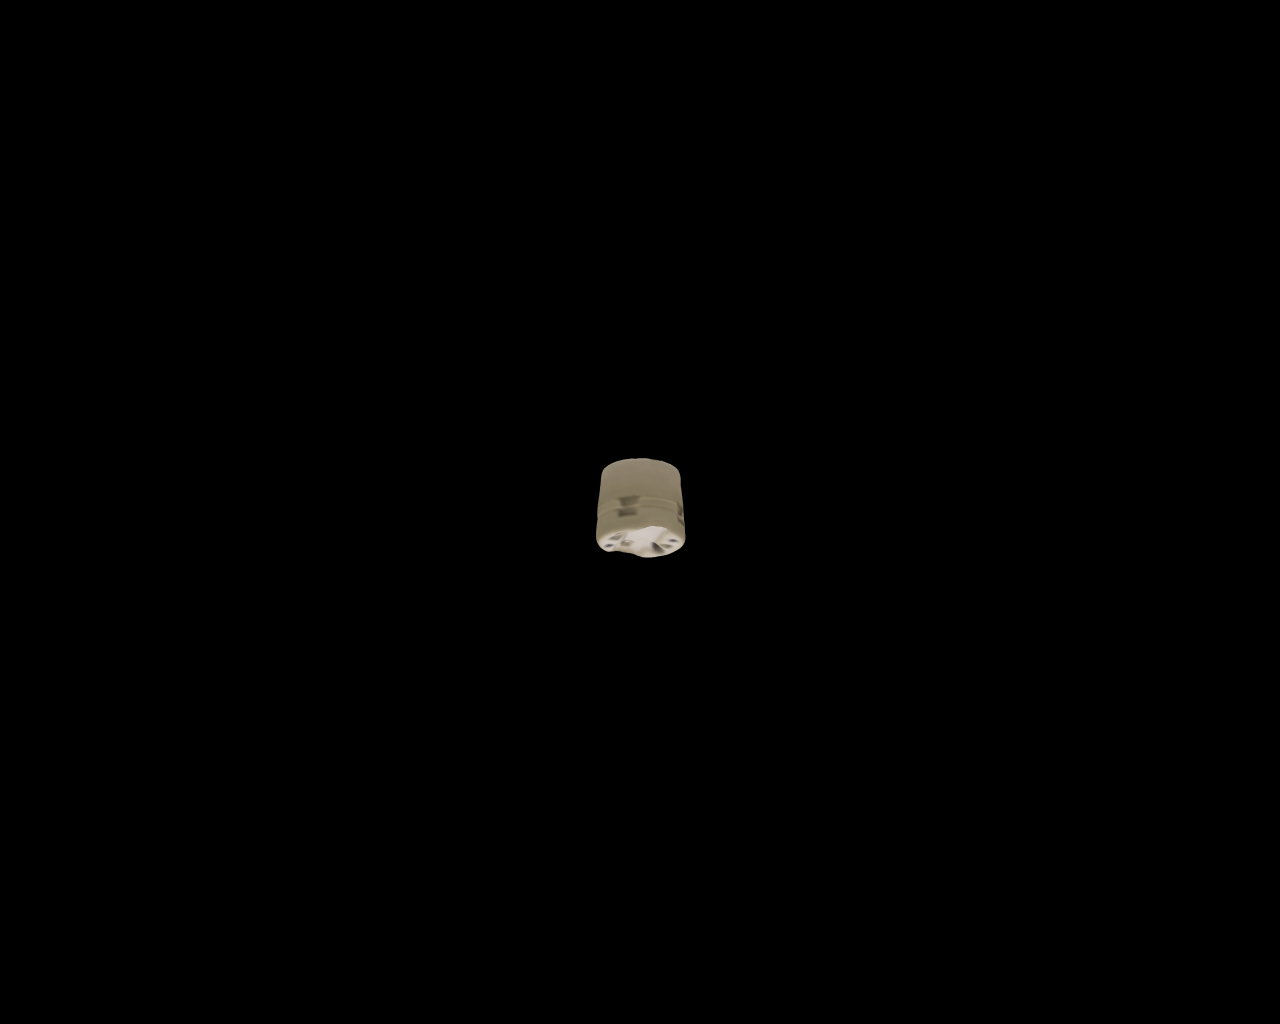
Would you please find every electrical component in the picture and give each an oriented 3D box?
[{"bbox_3d":[0.001,-0.003,0.650,0.055,0.047,0.055,0,-20,0],"label":"electrical component"}]
